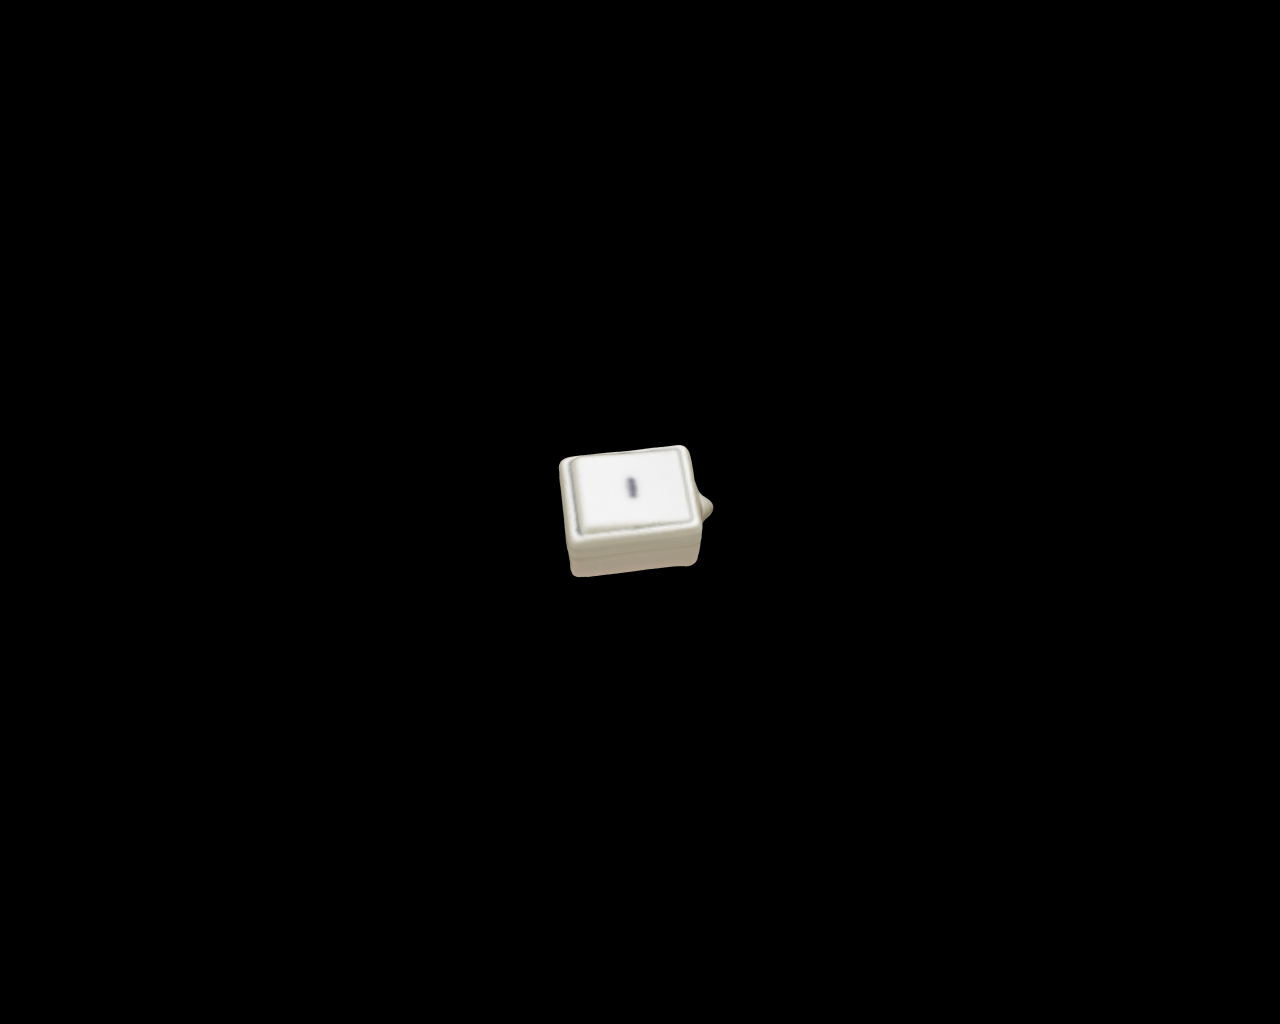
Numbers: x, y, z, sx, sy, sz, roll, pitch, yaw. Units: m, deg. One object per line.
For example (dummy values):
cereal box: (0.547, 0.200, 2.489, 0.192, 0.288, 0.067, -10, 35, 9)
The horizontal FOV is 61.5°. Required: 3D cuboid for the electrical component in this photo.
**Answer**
electrical component: (0.001, -0.003, 0.650, 0.096, 0.062, 0.061, -6, -27, -3)
